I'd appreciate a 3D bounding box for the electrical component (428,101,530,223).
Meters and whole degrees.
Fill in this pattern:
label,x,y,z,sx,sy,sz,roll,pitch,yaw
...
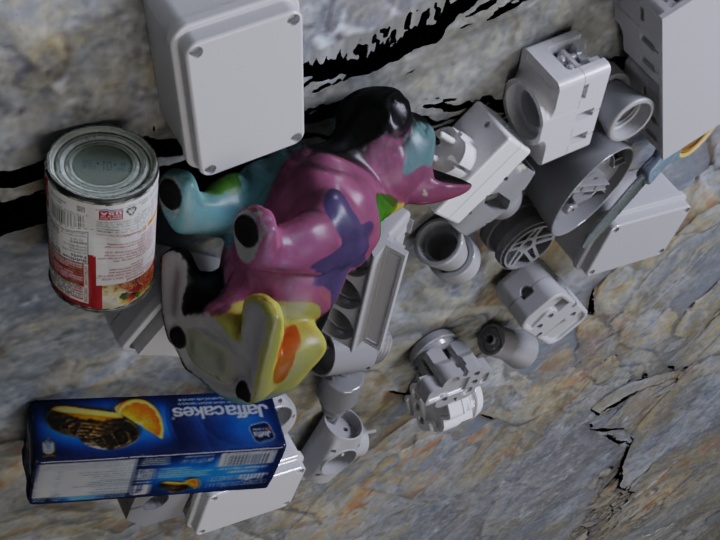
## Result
label,x,y,z,sx,sy,sz,roll,pitch,yaw
electrical component,0.074,-0.087,0.830,0.083,0.047,0.076,-45,148,18

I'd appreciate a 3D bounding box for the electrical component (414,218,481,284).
label,x,y,z,sx,sy,sz,roll,pitch,yaw
electrical component,0.077,-0.015,0.937,0.045,0.045,0.055,-39,149,8

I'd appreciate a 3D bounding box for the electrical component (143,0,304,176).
label,x,y,z,sx,sy,sz,roll,pitch,yaw
electrical component,-0.077,-0.119,0.636,0.078,0.057,0.113,-23,147,-18

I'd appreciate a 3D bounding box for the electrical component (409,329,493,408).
label,x,y,z,sx,sy,sz,roll,pitch,yaw
electrical component,0.086,0.097,1.090,0.078,0.057,0.058,-17,145,-26

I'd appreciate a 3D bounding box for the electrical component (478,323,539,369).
label,x,y,z,sx,sy,sz,roll,pitch,yaw
electrical component,0.156,0.079,1.147,0.044,0.044,0.065,-47,142,20

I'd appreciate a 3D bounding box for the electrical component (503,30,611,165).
label,x,y,z,sx,sy,sz,roll,pitch,yaw
electrical component,0.150,-0.132,0.837,0.056,0.050,0.089,-23,148,-18

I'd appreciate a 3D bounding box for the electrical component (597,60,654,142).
label,x,y,z,sx,sy,sz,roll,pitch,yaw
electrical component,0.205,-0.138,0.875,0.045,0.055,0.045,-24,148,-16

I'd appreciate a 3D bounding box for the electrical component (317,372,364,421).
label,x,y,z,sx,sy,sz,roll,pitch,yaw
electrical component,-0.021,0.119,1.036,0.040,0.040,0.078,-16,145,-27

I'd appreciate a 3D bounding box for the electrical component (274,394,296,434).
label,x,y,z,sx,sy,sz,roll,pitch,yaw
electrical component,-0.104,0.129,0.968,0.079,0.044,0.077,-32,149,-3

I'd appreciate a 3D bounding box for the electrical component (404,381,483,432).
label,x,y,z,sx,sy,sz,roll,pitch,yaw
electrical component,0.094,0.138,1.147,0.057,0.058,0.078,-15,-177,-32

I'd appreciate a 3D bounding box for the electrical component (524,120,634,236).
label,x,y,z,sx,sy,sz,roll,pitch,yaw
electrical component,0.191,-0.080,0.935,0.099,0.064,0.099,-24,147,-16

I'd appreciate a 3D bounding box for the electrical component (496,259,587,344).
label,x,y,z,sx,sy,sz,roll,pitch,yaw
electrical component,0.180,0.029,1.081,0.054,0.059,0.095,-42,148,13

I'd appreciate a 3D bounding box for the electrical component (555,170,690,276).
label,x,y,z,sx,sy,sz,roll,pitch,yaw
electrical component,0.254,-0.047,1.046,0.113,0.057,0.078,-15,144,-29

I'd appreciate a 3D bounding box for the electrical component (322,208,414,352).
label,x,y,z,sx,sy,sz,roll,pitch,yaw
electrical component,0.000,0.000,0.861,0.063,0.079,0.121,-49,162,-37

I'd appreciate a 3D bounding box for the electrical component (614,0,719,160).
label,x,y,z,sx,sy,sz,roll,pitch,yaw
electrical component,0.268,-0.186,0.863,0.105,0.060,0.186,-32,149,-3

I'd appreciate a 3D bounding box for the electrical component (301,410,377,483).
label,x,y,z,sx,sy,sz,roll,pitch,yaw
electrical component,-0.017,0.179,1.119,0.079,0.044,0.077,-5,139,-38

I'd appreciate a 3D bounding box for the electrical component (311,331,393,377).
label,x,y,z,sx,sy,sz,roll,pitch,yaw
electrical component,-0.006,0.072,0.982,0.081,0.043,0.043,-2,137,-41

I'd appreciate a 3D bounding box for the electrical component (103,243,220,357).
label,x,y,z,sx,sy,sz,roll,pitch,yaw
electrical component,-0.131,0.027,0.784,0.061,0.061,0.096,-47,147,21

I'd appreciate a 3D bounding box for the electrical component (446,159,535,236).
label,x,y,z,sx,sy,sz,roll,pitch,yaw
electrical component,0.111,-0.065,0.900,0.077,0.043,0.079,-43,148,15

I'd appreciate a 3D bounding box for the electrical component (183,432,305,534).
label,x,y,z,sx,sy,sz,roll,pitch,yaw
electrical component,-0.118,0.201,1.044,0.113,0.057,0.078,-12,143,-32
